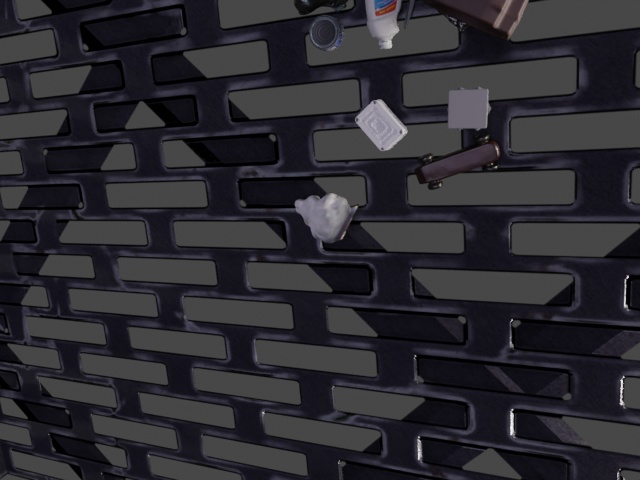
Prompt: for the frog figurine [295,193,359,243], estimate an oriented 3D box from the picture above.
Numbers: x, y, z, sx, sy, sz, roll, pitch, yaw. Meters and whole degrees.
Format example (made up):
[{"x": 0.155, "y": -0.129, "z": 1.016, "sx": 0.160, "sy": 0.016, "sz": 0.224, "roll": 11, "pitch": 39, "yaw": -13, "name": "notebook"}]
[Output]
[{"x": 0.004, "y": -0.069, "z": 1.366, "sx": 0.159, "sy": 0.125, "sz": 0.134, "roll": 25, "pitch": 131, "yaw": 3, "name": "frog figurine"}]
